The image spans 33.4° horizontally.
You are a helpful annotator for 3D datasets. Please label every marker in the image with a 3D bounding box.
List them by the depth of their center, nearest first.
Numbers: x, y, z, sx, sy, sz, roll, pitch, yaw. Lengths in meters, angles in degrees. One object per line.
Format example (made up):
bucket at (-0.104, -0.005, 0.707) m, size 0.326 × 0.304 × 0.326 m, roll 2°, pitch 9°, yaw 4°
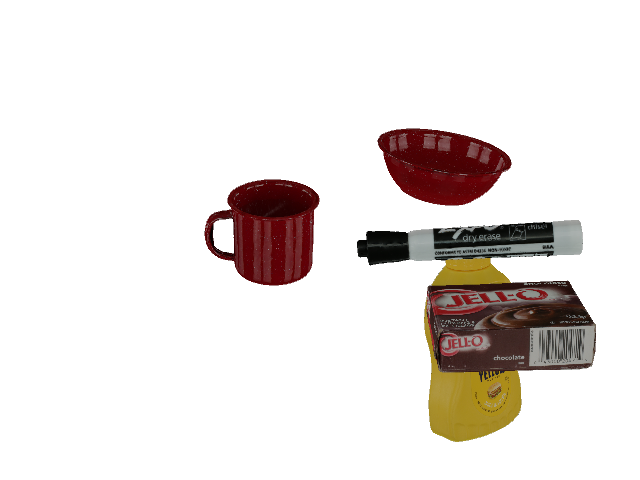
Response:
marker at (0.081, 0.001, 0.583) m, size 0.121 × 0.020 × 0.020 m, roll -3°, pitch 0°, yaw 6°

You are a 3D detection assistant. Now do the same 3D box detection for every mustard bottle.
mustard bottle at (0.139, 0.081, 0.981) m, size 0.096 × 0.191 × 0.058 m, roll -16°, pitch 18°, yaw -33°

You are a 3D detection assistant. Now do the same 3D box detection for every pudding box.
pudding box at (0.138, 0.062, 0.789) m, size 0.113 × 0.039 × 0.090 m, roll 0°, pitch 19°, yaw 1°

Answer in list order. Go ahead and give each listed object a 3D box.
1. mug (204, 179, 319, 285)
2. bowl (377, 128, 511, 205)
mug at (-0.060, -0.006, 1.092) m, size 0.117 × 0.081 × 0.093 m, roll -4°, pitch 28°, yaw -10°
bowl at (0.144, -0.084, 1.283) m, size 0.162 × 0.055 × 0.162 m, roll 7°, pitch 23°, yaw -3°
